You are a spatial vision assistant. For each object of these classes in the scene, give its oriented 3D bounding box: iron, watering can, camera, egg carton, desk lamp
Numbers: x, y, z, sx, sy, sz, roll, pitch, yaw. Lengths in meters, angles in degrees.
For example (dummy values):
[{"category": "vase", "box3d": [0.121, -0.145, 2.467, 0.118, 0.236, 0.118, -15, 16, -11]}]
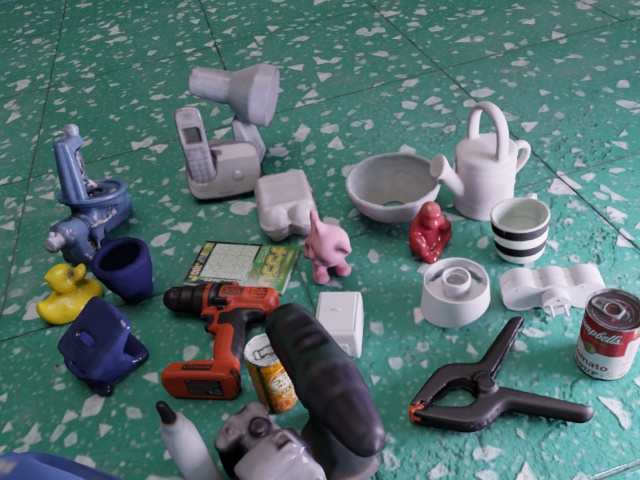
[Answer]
[{"category": "iron", "box3d": [-0.254, 0.290, 0.617, 0.257, 0.142, 0.119, 7, 44, 19]}, {"category": "watering can", "box3d": [0.267, -0.132, 0.943, 0.173, 0.194, 0.100, -35, 47, -25]}, {"category": "camera", "box3d": [-0.079, 0.269, 0.635, 0.137, 0.101, 0.142, -36, 47, -26]}, {"category": "egg carton", "box3d": [-0.061, -0.066, 1.032, 0.107, 0.069, 0.150, -14, 41, -4]}, {"category": "desk lamp", "box3d": [-0.168, -0.250, 1.152, 0.203, 0.214, 0.118, 0, 42, 12]}]

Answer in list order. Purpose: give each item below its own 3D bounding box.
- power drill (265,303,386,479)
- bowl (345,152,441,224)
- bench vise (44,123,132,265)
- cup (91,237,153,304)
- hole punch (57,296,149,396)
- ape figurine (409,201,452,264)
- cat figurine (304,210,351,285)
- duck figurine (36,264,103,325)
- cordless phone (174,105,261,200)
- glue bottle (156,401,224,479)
[{"category": "power drill", "box3d": [0.012, 0.183, 0.630, 0.076, 0.209, 0.229, -24, 43, -15]}, {"category": "bowl", "box3d": [0.130, -0.080, 1.004, 0.167, 0.075, 0.167, -6, 41, 5]}, {"category": "bench vise", "box3d": [-0.414, -0.077, 1.004, 0.121, 0.220, 0.207, -9, 41, 2]}, {"category": "cup", "box3d": [-0.318, 0.052, 0.934, 0.092, 0.095, 0.117, -35, 47, -25]}, {"category": "hole punch", "box3d": [-0.320, 0.151, 0.826, 0.108, 0.091, 0.101, 26, 53, 34]}, {"category": "ape figurine", "box3d": [0.175, -0.021, 0.915, 0.078, 0.092, 0.076, -18, 42, -8]}, {"category": "cat figurine", "box3d": [0.008, 0.003, 0.903, 0.067, 0.118, 0.127, -18, 42, -8]}, {"category": "duck figurine", "box3d": [-0.415, 0.080, 0.930, 0.105, 0.086, 0.077, -35, 46, -25]}, {"category": "cordless phone", "box3d": [-0.195, -0.173, 1.092, 0.147, 0.185, 0.094, -10, 41, 0]}, {"category": "glue bottle", "box3d": [-0.150, 0.229, 0.639, 0.037, 0.173, 0.077, -31, 45, -21]}]
